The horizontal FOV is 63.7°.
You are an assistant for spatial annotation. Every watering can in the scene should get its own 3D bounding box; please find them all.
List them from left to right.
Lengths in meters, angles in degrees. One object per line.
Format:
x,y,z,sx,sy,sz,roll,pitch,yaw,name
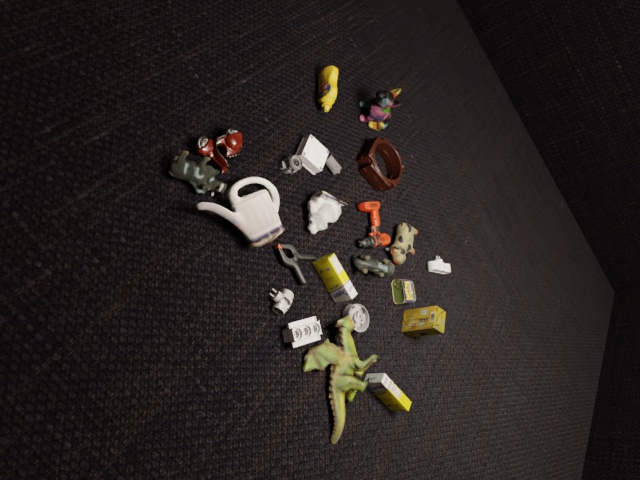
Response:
-0.234,-0.078,1.643,0.352,0.103,0.223,-32,99,-51,watering can

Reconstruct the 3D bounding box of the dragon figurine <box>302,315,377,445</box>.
0.045,0.451,1.751,0.242,0.121,0.417,31,69,-11,dragon figurine

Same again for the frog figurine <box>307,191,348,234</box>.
0.006,-0.096,1.906,0.136,0.124,0.159,26,96,-44,frog figurine
